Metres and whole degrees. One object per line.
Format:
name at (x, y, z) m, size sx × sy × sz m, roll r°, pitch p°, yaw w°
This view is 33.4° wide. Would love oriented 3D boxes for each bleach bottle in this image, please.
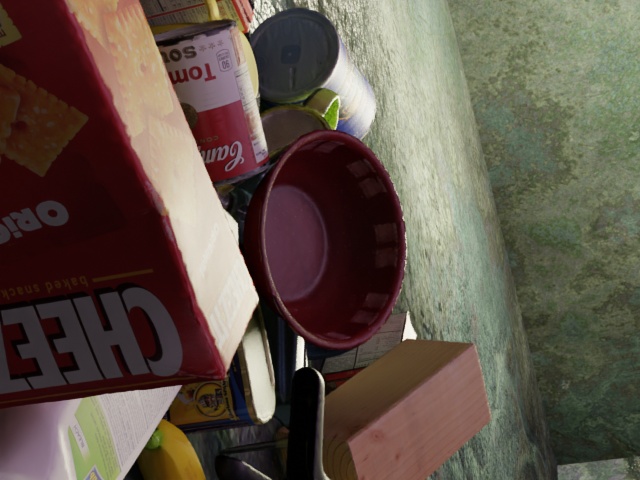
bleach bottle at (-0.138, 0.094, 0.579) m, size 0.250 × 0.068 × 0.102 m, roll -64°, pitch 140°, yaw -61°

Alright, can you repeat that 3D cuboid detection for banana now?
banana at (-0.093, 0.188, 0.714) m, size 0.069 × 0.037 × 0.198 m, roll -83°, pitch 161°, yaw -60°

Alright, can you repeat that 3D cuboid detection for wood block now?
wood block at (0.067, 0.179, 1.024) m, size 0.205 × 0.091 × 0.090 m, roll -29°, pitch 112°, yaw -44°

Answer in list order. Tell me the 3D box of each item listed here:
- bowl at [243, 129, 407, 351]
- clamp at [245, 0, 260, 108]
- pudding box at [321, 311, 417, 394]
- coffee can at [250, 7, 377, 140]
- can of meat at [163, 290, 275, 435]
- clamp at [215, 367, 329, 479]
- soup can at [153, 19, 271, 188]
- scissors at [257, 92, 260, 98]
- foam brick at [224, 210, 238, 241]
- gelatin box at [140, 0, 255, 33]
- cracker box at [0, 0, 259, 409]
bowl at (-0.005, 0.001, 0.790) m, size 0.161 × 0.055 × 0.162 m, roll 5°, pitch 83°, yaw -47°
clamp at (-0.088, -0.186, 0.968) m, size 0.164 × 0.036 × 0.210 m, roll 37°, pitch 46°, yaw -67°
pudding box at (0.055, 0.127, 1.175) m, size 0.113 × 0.090 × 0.039 m, roll -69°, pitch 145°, yaw -61°
coffee can at (-0.008, -0.162, 1.110) m, size 0.140 × 0.103 × 0.103 m, roll 45°, pitch 38°, yaw -64°
can of meat at (-0.082, 0.083, 0.736) m, size 0.057 × 0.084 × 0.102 m, roll -14°, pitch 93°, yaw -74°
clamp at (-0.024, 0.192, 0.781) m, size 0.120 × 0.039 × 0.171 m, roll -28°, pitch 113°, yaw -45°
soup can at (-0.077, -0.093, 0.726) m, size 0.068 × 0.068 × 0.102 m, roll -59°, pitch 139°, yaw -66°
scissors at (-0.108, -0.211, 0.876) m, size 0.201 × 0.016 × 0.096 m, roll 47°, pitch 26°, yaw -39°
foam brick at (-0.098, 0.000, 0.791) m, size 0.078 × 0.053 × 0.051 m, roll 50°, pitch 33°, yaw -62°
gelatin box at (-0.104, -0.186, 0.815) m, size 0.073 × 0.089 × 0.030 m, roll 64°, pitch 22°, yaw -43°
cracker box at (-0.140, -0.030, 0.457) m, size 0.072 × 0.164 × 0.213 m, roll -70°, pitch 146°, yaw -56°
